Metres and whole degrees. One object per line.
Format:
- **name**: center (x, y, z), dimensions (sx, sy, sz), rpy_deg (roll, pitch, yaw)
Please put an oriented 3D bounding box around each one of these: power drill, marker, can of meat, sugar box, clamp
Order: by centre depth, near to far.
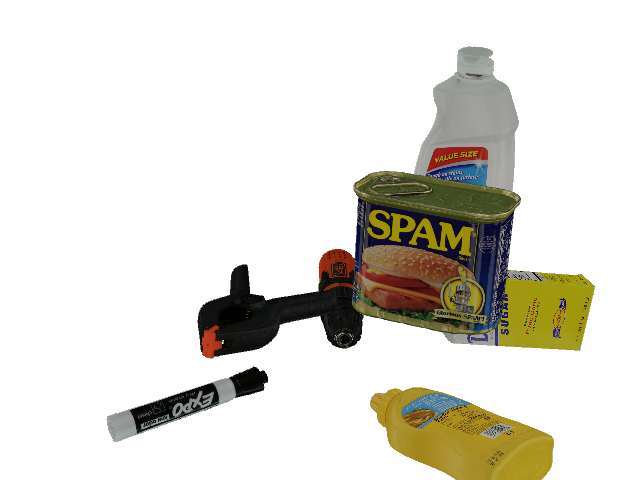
- **can of meat**: center (0.070, 0.008, 0.681), dimensions (0.102, 0.084, 0.057), rpy_deg (11, 22, 22)
- **marker**: center (-0.093, 0.116, 0.765), dimensions (0.120, 0.020, 0.020), rpy_deg (-16, 7, -25)
- **clamp**: center (-0.075, 0.068, 1.064), dimensions (0.120, 0.039, 0.171), rpy_deg (14, 21, 32)
- **power drill**: center (0.090, 0.062, 1.224), dimensions (0.187, 0.057, 0.184), rpy_deg (-1, 28, -2)
- **sugar box**: center (0.247, 0.086, 1.339), dimensions (0.176, 0.093, 0.048), rpy_deg (3, 19, -14)

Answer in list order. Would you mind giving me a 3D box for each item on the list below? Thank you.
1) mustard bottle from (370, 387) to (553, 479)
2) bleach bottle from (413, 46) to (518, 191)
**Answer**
- **mustard bottle**: center (0.122, 0.186, 1.034), dimensions (0.096, 0.058, 0.192), rpy_deg (-17, 25, -40)
- **bleach bottle**: center (0.121, -0.050, 0.955), dimensions (0.103, 0.251, 0.068), rpy_deg (16, 31, 27)
